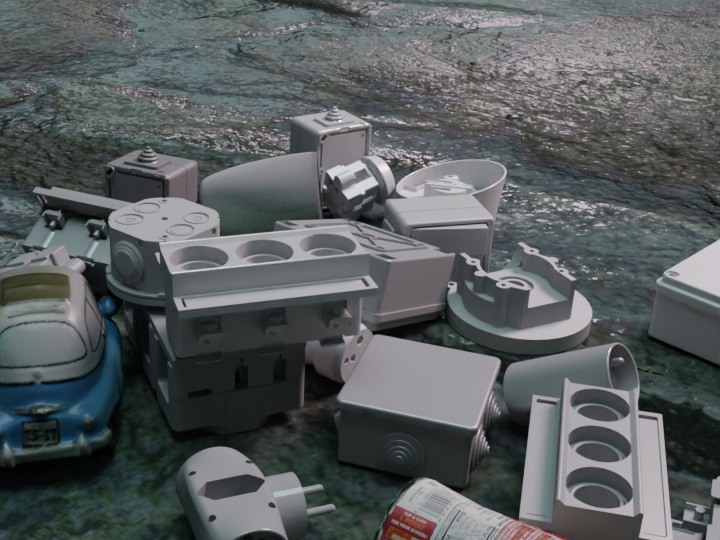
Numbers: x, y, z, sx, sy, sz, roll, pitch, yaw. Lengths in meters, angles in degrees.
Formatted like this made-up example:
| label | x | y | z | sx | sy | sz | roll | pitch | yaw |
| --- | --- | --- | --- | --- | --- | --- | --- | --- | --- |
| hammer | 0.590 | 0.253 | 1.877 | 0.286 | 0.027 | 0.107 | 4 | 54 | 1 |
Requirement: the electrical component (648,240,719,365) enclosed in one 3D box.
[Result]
| label | x | y | z | sx | sy | sz | roll | pitch | yaw |
| --- | --- | --- | --- | --- | --- | --- | --- | --- | --- |
| electrical component | 0.299 | 0.030 | 0.832 | 0.109 | 0.056 | 0.109 | 25 | 33 | 37 |

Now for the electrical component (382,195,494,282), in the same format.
| label | x | y | z | sx | sy | sz | roll | pitch | yaw |
| --- | --- | --- | --- | --- | --- | --- | --- | --- | --- |
| electrical component | 0.059 | -0.022 | 0.904 | 0.096 | 0.061 | 0.061 | -5 | 27 | -16 |

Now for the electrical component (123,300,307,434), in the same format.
| label | x | y | z | sx | sy | sz | roll | pitch | yaw |
| --- | --- | --- | --- | --- | --- | --- | --- | --- | --- |
| electrical component | -0.105 | 0.046 | 0.747 | 0.089 | 0.061 | 0.150 | -8 | 28 | -22 |

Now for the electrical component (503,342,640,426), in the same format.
| label | x | y | z | sx | sy | sz | roll | pitch | yaw |
| --- | --- | --- | --- | --- | --- | --- | --- | --- | --- |
| electrical component | 0.149 | 0.081 | 0.712 | 0.077 | 0.043 | 0.079 | -16 | -28 | 37 |

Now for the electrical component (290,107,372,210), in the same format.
| label | x | y | z | sx | sy | sz | roll | pitch | yaw |
| --- | --- | --- | --- | --- | --- | --- | --- | --- | --- |
| electrical component | -0.031 | -0.114 | 1.039 | 0.062 | 0.096 | 0.061 | -14 | 31 | -31 |

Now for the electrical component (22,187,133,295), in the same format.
| label | x | y | z | sx | sy | sz | roll | pitch | yaw |
| --- | --- | --- | --- | --- | --- | --- | --- | --- | --- |
| electrical component | -0.200 | -0.018 | 0.855 | 0.121 | 0.078 | 0.063 | 12 | 57 | 17 |

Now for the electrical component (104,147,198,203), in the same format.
| label | x | y | z | sx | sy | sz | roll | pitch | yaw |
| --- | --- | --- | --- | --- | --- | --- | --- | --- | --- |
| electrical component | -0.175 | -0.061 | 0.915 | 0.062 | 0.096 | 0.061 | 12 | 24 | 17 |

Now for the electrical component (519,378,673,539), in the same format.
| label | x | y | z | sx | sy | sz | roll | pitch | yaw |
| --- | --- | --- | --- | --- | --- | --- | --- | --- | --- |
| electrical component | 0.133 | 0.123 | 0.617 | 0.079 | 0.063 | 0.121 | 8 | 27 | 9 |

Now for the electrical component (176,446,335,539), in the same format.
| label | x | y | z | sx | sy | sz | roll | pitch | yaw |
| --- | --- | --- | --- | --- | --- | --- | --- | --- | --- |
| electrical component | -0.054 | 0.134 | 0.595 | 0.079 | 0.043 | 0.077 | -8 | 28 | -22 |

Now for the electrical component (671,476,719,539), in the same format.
| label | x | y | z | sx | sy | sz | roll | pitch | yaw |
| --- | --- | --- | --- | --- | --- | --- | --- | --- | --- |
| electrical component | 0.192 | 0.163 | 0.542 | 0.079 | 0.063 | 0.121 | 12 | 27 | 17 |

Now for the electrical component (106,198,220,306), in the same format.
| label | x | y | z | sx | sy | sz | roll | pitch | yaw |
| --- | --- | --- | --- | --- | --- | --- | --- | --- | --- |
| electrical component | -0.132 | -0.012 | 0.729 | 0.080 | 0.051 | 0.080 | 3 | 26 | -1 |

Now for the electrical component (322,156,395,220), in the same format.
| label | x | y | z | sx | sy | sz | roll | pitch | yaw |
| --- | --- | --- | --- | --- | --- | --- | --- | --- | --- |
| electrical component | -0.001 | -0.077 | 1.001 | 0.055 | 0.066 | 0.048 | -27 | 66 | -24 |

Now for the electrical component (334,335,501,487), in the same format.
| label | x | y | z | sx | sy | sz | roll | pitch | yaw |
| --- | --- | --- | --- | --- | --- | --- | --- | --- | --- |
| electrical component | 0.038 | 0.089 | 0.689 | 0.100 | 0.048 | 0.099 | 10 | 27 | 13 |

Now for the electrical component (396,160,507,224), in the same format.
| label | x | y | z | sx | sy | sz | roll | pitch | yaw |
| --- | --- | --- | --- | --- | --- | --- | --- | --- | --- |
| electrical component | 0.082 | -0.066 | 0.991 | 0.099 | 0.064 | 0.099 | 3 | 26 | -1 |

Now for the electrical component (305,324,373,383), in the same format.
| label | x | y | z | sx | sy | sz | roll | pitch | yaw |
| --- | --- | --- | --- | --- | --- | --- | --- | --- | --- |
| electrical component | -0.024 | 0.052 | 0.763 | 0.055 | 0.045 | 0.045 | 20 | 31 | 29 |

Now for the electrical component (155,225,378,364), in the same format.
| label | x | y | z | sx | sy | sz | roll | pitch | yaw |
| --- | --- | --- | --- | --- | --- | --- | --- | --- | --- |
| electrical component | -0.060 | 0.014 | 0.670 | 0.121 | 0.063 | 0.078 | -6 | 28 | -18 |

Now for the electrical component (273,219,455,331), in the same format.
| label | x | y | z | sx | sy | sz | roll | pitch | yaw |
| --- | --- | --- | --- | --- | --- | --- | --- | --- | --- |
| electrical component | 0.000 | 0.000 | 0.827 | 0.109 | 0.056 | 0.109 | 19 | 13 | 30 |

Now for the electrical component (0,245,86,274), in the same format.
| label | x | y | z | sx | sy | sz | roll | pitch | yaw |
| --- | --- | --- | --- | --- | --- | --- | --- | --- | --- |
| electrical component | -0.248 | 0.013 | 0.810 | 0.066 | 0.048 | 0.055 | -10 | 22 | 26 |
